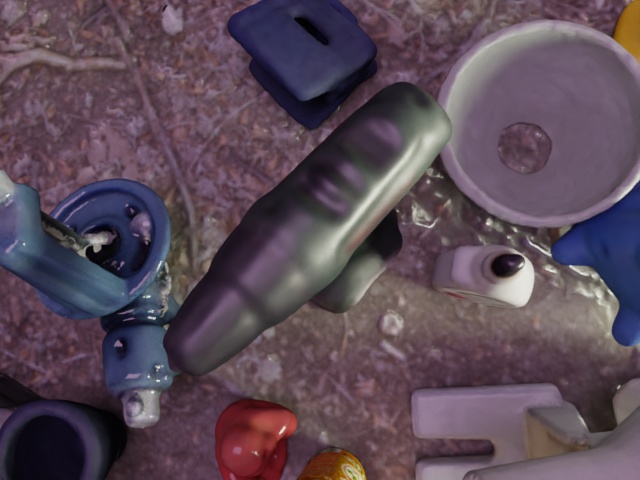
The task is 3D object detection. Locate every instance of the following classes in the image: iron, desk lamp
[{"bbox_3d":[0.309,-0.032,0.412,0.258,0.141,0.118,-35,78,2],"label":"iron"},{"bbox_3d":[0.163,0.158,0.369,0.203,0.214,0.118,-5,81,8],"label":"desk lamp"}]

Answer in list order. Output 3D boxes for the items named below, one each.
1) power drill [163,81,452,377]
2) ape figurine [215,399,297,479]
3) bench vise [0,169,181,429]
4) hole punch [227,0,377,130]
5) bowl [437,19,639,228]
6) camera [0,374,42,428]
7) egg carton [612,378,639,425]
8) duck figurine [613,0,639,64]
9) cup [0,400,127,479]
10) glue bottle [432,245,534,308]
[{"bbox_3d":[0.004,0.001,0.418,0.075,0.208,0.230,39,89,12],"label":"power drill"},{"bbox_3d":[-0.056,0.166,0.462,0.078,0.092,0.076,-39,78,1],"label":"ape figurine"},{"bbox_3d":[-0.157,0.032,0.431,0.121,0.220,0.207,-36,78,2],"label":"bench vise"},{"bbox_3d":[-0.013,-0.173,0.505,0.101,0.091,0.108,-44,78,0],"label":"hole punch"},{"bbox_3d":[0.177,-0.088,0.474,0.167,0.075,0.167,-1,82,8],"label":"bowl"},{"bbox_3d":[-0.332,0.183,0.495,0.143,0.101,0.137,24,86,11],"label":"camera"},{"bbox_3d":[0.282,0.173,0.423,0.107,0.069,0.150,-10,80,7],"label":"egg carton"},{"bbox_3d":[0.289,-0.167,0.463,0.077,0.086,0.104,-10,80,7],"label":"duck figurine"},{"bbox_3d":[-0.201,0.188,0.478,0.091,0.095,0.118,-18,80,6],"label":"cup"},{"bbox_3d":[0.123,0.025,0.415,0.078,0.173,0.037,9,83,10],"label":"glue bottle"}]
